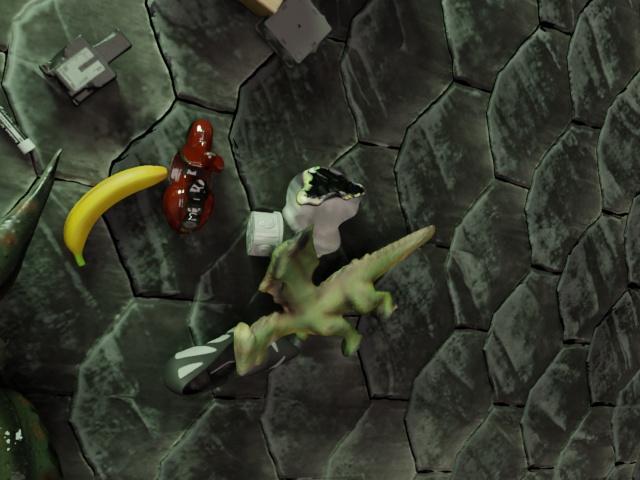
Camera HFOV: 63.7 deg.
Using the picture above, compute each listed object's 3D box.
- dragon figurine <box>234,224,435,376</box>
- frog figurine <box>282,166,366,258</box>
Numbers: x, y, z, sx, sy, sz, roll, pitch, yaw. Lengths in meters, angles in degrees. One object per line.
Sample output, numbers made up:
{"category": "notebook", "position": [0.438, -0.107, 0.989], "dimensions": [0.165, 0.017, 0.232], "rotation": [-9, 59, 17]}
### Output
{"category": "dragon figurine", "position": [0.015, 0.067, 0.859], "dimensions": [0.412, 0.124, 0.238], "rotation": [-48, 137, -5]}
{"category": "frog figurine", "position": [0.003, -0.045, 0.901], "dimensions": [0.138, 0.125, 0.155], "rotation": [-24, 146, -25]}
